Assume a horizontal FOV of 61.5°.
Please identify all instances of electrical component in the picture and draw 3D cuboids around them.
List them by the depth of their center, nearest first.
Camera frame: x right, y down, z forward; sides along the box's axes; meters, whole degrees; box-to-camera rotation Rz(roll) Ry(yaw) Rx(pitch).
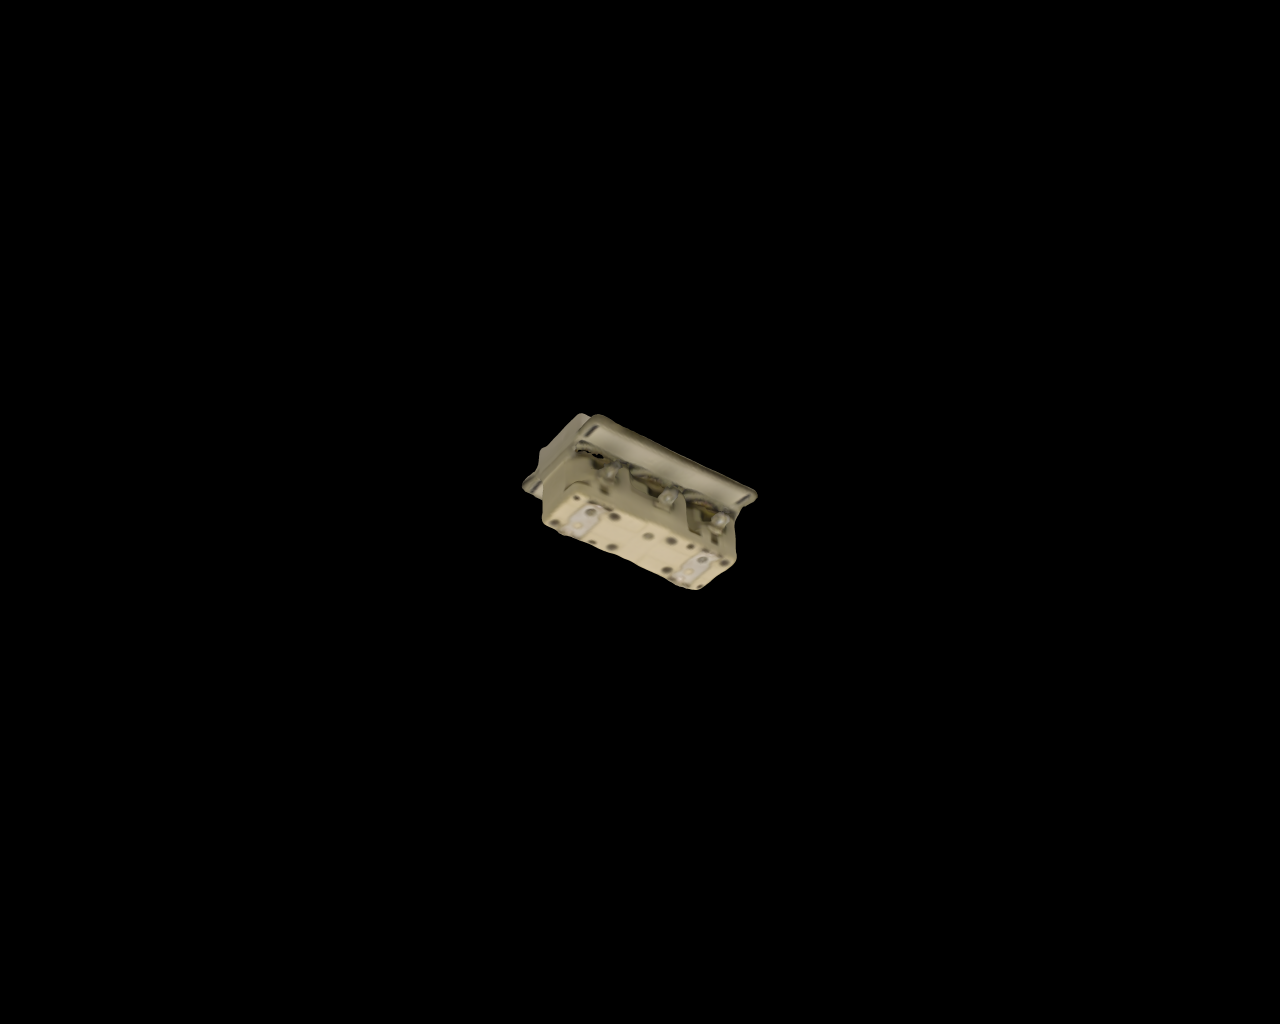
[{"bbox_3d":[0.001,-0.003,0.650,0.121,0.063,0.078,25,-45,-28],"label":"electrical component"}]
